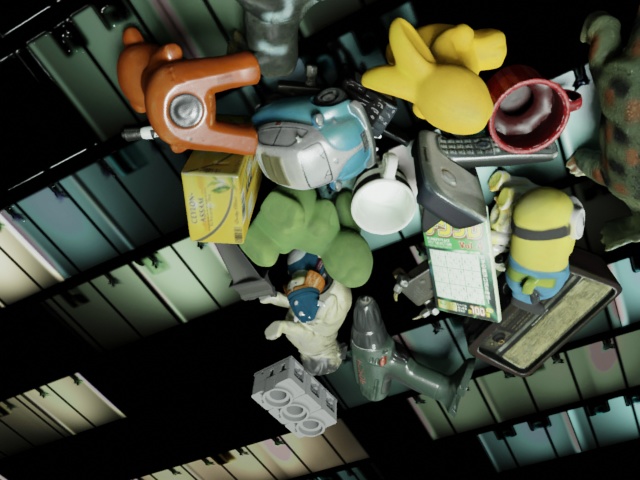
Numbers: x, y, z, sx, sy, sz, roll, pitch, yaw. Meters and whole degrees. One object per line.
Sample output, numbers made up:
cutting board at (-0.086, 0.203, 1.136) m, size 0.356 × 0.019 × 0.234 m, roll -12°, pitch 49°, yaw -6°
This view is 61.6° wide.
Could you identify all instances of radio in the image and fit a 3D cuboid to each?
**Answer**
radio at (0.339, 0.108, 0.853) m, size 0.131 × 0.073 × 0.229 m, roll 23°, pitch 122°, yaw -14°

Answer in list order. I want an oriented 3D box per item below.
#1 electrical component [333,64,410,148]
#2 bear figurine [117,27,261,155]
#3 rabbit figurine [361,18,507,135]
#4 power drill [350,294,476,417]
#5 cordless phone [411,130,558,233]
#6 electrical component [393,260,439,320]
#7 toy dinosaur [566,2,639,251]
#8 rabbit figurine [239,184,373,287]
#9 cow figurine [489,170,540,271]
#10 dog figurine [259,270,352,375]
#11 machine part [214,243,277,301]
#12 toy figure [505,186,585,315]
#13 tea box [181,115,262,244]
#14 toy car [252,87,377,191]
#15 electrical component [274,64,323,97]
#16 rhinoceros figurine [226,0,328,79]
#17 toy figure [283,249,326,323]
electrical component at (0.070, -0.164, 0.673) m, size 0.119 × 0.075 × 0.047 m, roll 26°, pitch 121°, yaw -10°
bear figurine at (-0.161, -0.177, 0.629) m, size 0.132 × 0.196 × 0.120 m, roll -8°, pitch 121°, yaw -24°
rabbit figurine at (0.137, -0.183, 0.600) m, size 0.162 × 0.173 × 0.121 m, roll 21°, pitch 127°, yaw -18°
power drill at (0.146, 0.203, 0.893) m, size 0.207 × 0.086 × 0.231 m, roll 13°, pitch 131°, yaw 13°
cordless phone at (0.212, -0.082, 0.679) m, size 0.184 × 0.147 × 0.088 m, roll -5°, pitch 132°, yaw 9°
electrical component at (0.161, 0.080, 0.856) m, size 0.078 × 0.045 × 0.102 m, roll -31°, pitch 118°, yaw 22°
toy dinosaur at (0.372, -0.138, 0.612) m, size 0.131 × 0.192 × 0.404 m, roll -16°, pitch 124°, yaw 10°
rabbit figurine at (-0.002, -0.002, 0.740) m, size 0.170 × 0.159 × 0.121 m, roll 38°, pitch 121°, yaw -1°
cow figurine at (0.268, -0.011, 0.780) m, size 0.098 × 0.068 × 0.167 m, roll 10°, pitch 125°, yaw -13°
dog figurine at (0.015, 0.133, 0.879) m, size 0.172 × 0.121 × 0.190 m, roll -24°, pitch 135°, yaw 21°
machine part at (-0.124, 0.036, 0.824) m, size 0.084 × 0.039 × 0.138 m, roll -7°, pitch 120°, yaw 37°
toy figure at (0.289, 0.016, 0.712) m, size 0.089 × 0.082 × 0.180 m, roll -5°, pitch 127°, yaw -13°
tea box at (-0.117, -0.081, 0.678) m, size 0.068 × 0.170 × 0.098 m, roll 2°, pitch 123°, yaw 1°
toy car at (-0.023, -0.111, 0.633) m, size 0.162 × 0.103 × 0.109 m, roll 12°, pitch 138°, yaw 30°
electrical component at (-0.029, -0.182, 0.695) m, size 0.063 × 0.021 × 0.093 m, roll 6°, pitch 125°, yaw -2°
rhinoceros figurine at (-0.046, -0.274, 0.601) m, size 0.112 × 0.073 × 0.190 m, roll 13°, pitch 124°, yaw -6°
toy figure at (-0.023, 0.055, 0.777) m, size 0.058 × 0.154 × 0.064 m, roll 20°, pitch 126°, yaw -12°
